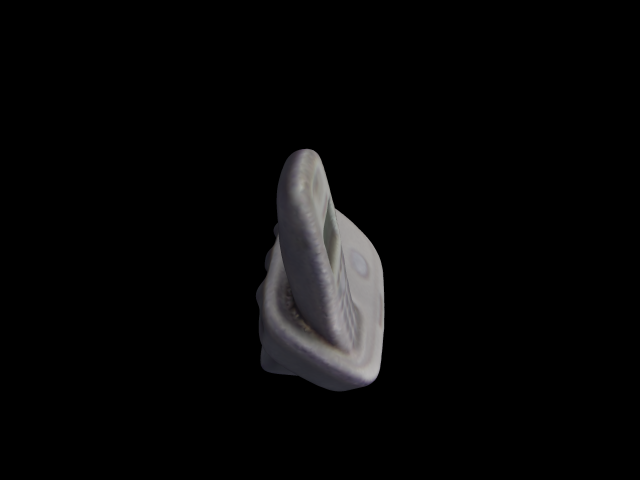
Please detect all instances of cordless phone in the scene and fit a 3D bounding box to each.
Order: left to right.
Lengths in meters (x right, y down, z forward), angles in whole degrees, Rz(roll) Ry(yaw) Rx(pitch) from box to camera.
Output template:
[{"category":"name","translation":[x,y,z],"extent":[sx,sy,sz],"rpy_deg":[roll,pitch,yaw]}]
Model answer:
[{"category":"cordless phone","translation":[0.004,0.001,0.400],"extent":[0.094,0.185,0.147],"rpy_deg":[2,43,3]}]
